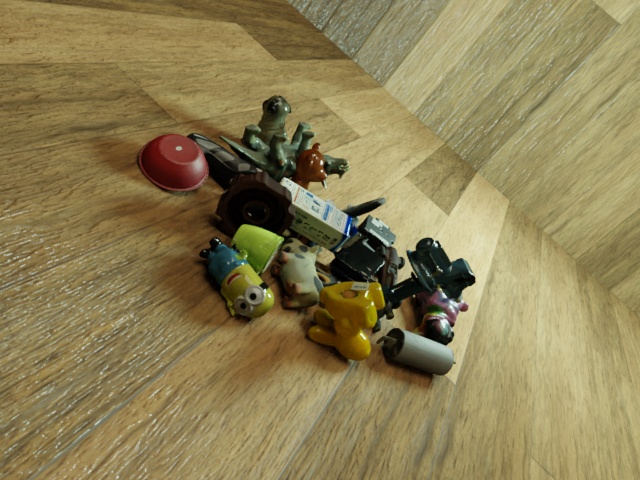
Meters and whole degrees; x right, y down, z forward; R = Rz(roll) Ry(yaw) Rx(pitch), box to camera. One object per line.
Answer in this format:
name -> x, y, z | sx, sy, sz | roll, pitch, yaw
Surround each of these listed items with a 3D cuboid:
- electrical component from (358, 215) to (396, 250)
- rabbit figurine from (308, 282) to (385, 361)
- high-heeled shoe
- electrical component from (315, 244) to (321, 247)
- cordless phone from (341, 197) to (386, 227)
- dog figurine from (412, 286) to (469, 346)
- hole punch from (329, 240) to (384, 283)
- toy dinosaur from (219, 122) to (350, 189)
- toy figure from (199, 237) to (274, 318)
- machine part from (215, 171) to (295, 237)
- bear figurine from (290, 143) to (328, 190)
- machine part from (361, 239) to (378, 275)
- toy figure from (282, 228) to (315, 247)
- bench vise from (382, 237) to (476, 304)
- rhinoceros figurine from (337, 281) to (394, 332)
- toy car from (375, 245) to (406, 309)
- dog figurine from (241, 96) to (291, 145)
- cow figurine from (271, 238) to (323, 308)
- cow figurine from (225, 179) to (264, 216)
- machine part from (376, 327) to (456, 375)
electrical component -> 0.170, -0.012, 1.628 | 0.115, 0.058, 0.134 | 40, 28, -5
rabbit figurine -> 0.057, 0.184, 1.139 | 0.162, 0.173, 0.122 | -4, 27, 12
high-heeled shoe -> -0.228, -0.196, 1.375 | 0.248, 0.086, 0.145 | 14, 39, -31
electrical component -> -0.003, -0.004, 1.394 | 0.119, 0.075, 0.048 | 41, 28, -6
cordless phone -> 0.084, -0.062, 1.450 | 0.088, 0.184, 0.146 | 66, 28, -5
dog figurine -> 0.302, 0.192, 1.453 | 0.192, 0.108, 0.219 | 52, 33, 18
hole punch -> 0.086, 0.074, 1.372 | 0.142, 0.092, 0.116 | 39, 36, 11
toy dinosaur -> -0.112, -0.220, 1.495 | 0.405, 0.192, 0.131 | -9, 32, -33
toy figure -> -0.163, 0.076, 1.080 | 0.180, 0.082, 0.089 | 48, 31, 19
machine part -> -0.144, -0.068, 1.216 | 0.179, 0.179, 0.056 | 30, 27, -18
bear figurine -> -0.031, -0.149, 1.433 | 0.132, 0.196, 0.120 | 36, 26, -11
machine part -> 0.162, 0.056, 1.546 | 0.139, 0.039, 0.084 | 44, 37, 2
toy figure -> -0.070, -0.009, 1.330 | 0.154, 0.057, 0.064 | 24, 25, -27
bench vise -> 0.259, 0.103, 1.362 | 0.223, 0.241, 0.129 | 48, 20, -42
rhinoceros figurine -> 0.091, 0.154, 1.282 | 0.190, 0.073, 0.112 | 18, 37, -36
toy car -> 0.188, 0.099, 1.465 | 0.089, 0.053, 0.202 | 32, 44, -21
dog figurine -> -0.117, -0.313, 1.567 | 0.172, 0.190, 0.121 | 11, 40, -45
cow figurine -> -0.042, 0.069, 1.231 | 0.127, 0.085, 0.195 | 12, 37, -33
cow figurine -> -0.152, -0.082, 1.326 | 0.167, 0.068, 0.098 | 17, 42, -31
machine part -> 0.238, 0.269, 1.292 | 0.243, 0.079, 0.079 | 25, 32, -27
